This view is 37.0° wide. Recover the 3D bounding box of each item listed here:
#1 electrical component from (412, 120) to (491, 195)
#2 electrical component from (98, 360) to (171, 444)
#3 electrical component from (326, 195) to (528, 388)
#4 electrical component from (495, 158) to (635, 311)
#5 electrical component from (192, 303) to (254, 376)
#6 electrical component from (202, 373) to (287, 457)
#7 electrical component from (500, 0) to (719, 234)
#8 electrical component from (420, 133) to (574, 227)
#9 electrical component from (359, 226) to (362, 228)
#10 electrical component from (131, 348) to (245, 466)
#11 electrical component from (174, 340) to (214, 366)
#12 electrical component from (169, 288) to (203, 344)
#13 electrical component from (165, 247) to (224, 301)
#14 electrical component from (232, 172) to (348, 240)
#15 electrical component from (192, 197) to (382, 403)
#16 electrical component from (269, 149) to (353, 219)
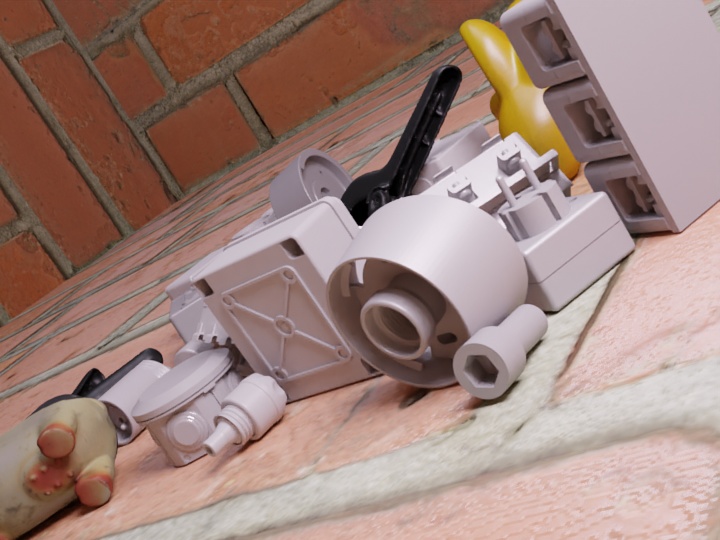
[{"bbox_3d":[0.085,-0.085,0.955,0.062,0.061,0.096,-21,16,45],"label":"electrical component"},{"bbox_3d":[-0.185,0.106,0.906,0.043,0.043,0.081,-24,14,37],"label":"electrical component"},{"bbox_3d":[0.034,0.014,0.585,0.099,0.099,0.064,-20,23,47],"label":"electrical component"},{"bbox_3d":[0.104,-0.026,0.611,0.066,0.076,0.047,-36,12,-20],"label":"electrical component"},{"bbox_3d":[-0.082,0.042,0.823,0.121,0.063,0.078,-4,70,67],"label":"electrical component"},{"bbox_3d":[-0.076,0.095,0.685,0.035,0.035,0.061,-18,20,50],"label":"electrical component"},{"bbox_3d":[0.158,-0.106,0.619,0.089,0.150,0.062,-36,13,-20],"label":"electrical component"},{"bbox_3d":[0.076,-0.034,0.725,0.121,0.063,0.078,-33,-29,-7],"label":"electrical component"},{"bbox_3d":[0.000,0.000,0.842,0.043,0.043,0.081,-34,-14,-11],"label":"electrical component"},{"bbox_3d":[-0.114,0.094,0.750,0.080,0.051,0.080,-31,11,7],"label":"electrical component"},{"bbox_3d":[-0.123,0.068,0.910,0.040,0.040,0.078,-23,14,39],"label":"electrical component"},{"bbox_3d":[-0.125,0.031,1.035,0.109,0.056,0.109,-33,10,-4],"label":"electrical component"},{"bbox_3d":[-0.152,0.017,1.152,0.061,0.061,0.096,-21,16,44],"label":"electrical component"},{"bbox_3d":[-0.073,-0.049,1.226,0.089,0.061,0.150,-19,17,50],"label":"electrical component"},{"bbox_3d":[-0.035,0.022,0.701,0.109,0.108,0.056,-22,18,41],"label":"electrical component"},{"bbox_3d":[-0.047,-0.064,1.118,0.060,0.108,0.108,-33,9,28],"label":"electrical component"}]
